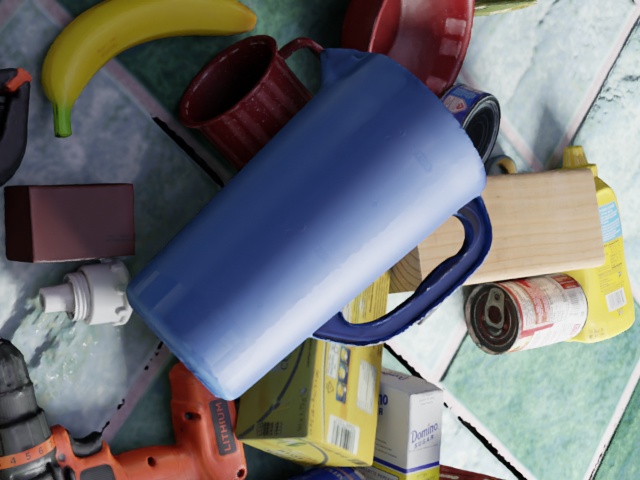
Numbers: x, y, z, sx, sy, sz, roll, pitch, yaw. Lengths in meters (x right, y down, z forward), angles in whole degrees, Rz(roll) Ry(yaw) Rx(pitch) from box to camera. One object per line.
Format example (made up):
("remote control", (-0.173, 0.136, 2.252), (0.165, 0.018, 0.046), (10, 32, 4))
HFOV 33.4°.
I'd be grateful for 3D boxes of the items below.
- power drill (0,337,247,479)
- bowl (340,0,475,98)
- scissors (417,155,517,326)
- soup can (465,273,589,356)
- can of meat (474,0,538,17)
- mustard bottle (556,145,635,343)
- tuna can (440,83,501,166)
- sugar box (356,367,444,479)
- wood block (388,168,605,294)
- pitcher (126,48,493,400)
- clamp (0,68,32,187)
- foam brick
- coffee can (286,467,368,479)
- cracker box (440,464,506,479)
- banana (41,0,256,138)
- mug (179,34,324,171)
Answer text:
("power drill", (-0.150, 0.139, 0.756), (0.187, 0.057, 0.184), (-16, 100, -35))
("bowl", (0.066, -0.173, 0.896), (0.161, 0.055, 0.162), (-35, 137, -41))
("scissors", (0.142, -0.009, 1.003), (0.201, 0.016, 0.096), (-32, 108, -33))
("soup can", (0.197, 0.068, 1.012), (0.102, 0.069, 0.068), (-7, 94, -38))
("can of meat", (0.146, -0.251, 0.979), (0.101, 0.058, 0.084), (-14, 97, -37))
("mustard bottle", (0.267, 0.000, 1.071), (0.096, 0.058, 0.191), (-17, 100, -40))
("tuna can", (0.127, -0.095, 0.956), (0.086, 0.034, 0.086), (-38, 141, -40))
("sugar box", (0.053, 0.196, 0.873), (0.048, 0.093, 0.176), (-2, 100, -39))
("wood block", (0.140, -0.007, 0.935), (0.205, 0.091, 0.090), (-6, 87, -32))
("pitcher", (-0.005, 0.001, 0.739), (0.242, 0.149, 0.145), (-43, 145, -8))
("clamp", (-0.252, -0.052, 0.686), (0.120, 0.039, 0.171), (41, 61, -37))
("foam brick", (-0.174, -0.013, 0.739), (0.078, 0.051, 0.053), (-3, 94, -37))
("coffee can", (-0.029, 0.240, 0.819), (0.140, 0.103, 0.103), (-15, 99, -37))
("cracker box", (0.129, 0.306, 0.901), (0.071, 0.164, 0.214), (-13, 99, -39))
("banana", (-0.132, -0.147, 0.779), (0.197, 0.037, 0.069), (-37, 113, -31))
("mug", (-0.038, -0.103, 0.812), (0.117, 0.093, 0.081), (-43, 124, 2))
